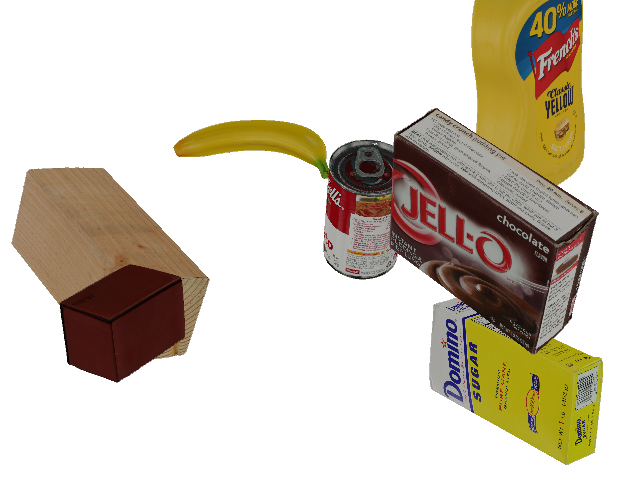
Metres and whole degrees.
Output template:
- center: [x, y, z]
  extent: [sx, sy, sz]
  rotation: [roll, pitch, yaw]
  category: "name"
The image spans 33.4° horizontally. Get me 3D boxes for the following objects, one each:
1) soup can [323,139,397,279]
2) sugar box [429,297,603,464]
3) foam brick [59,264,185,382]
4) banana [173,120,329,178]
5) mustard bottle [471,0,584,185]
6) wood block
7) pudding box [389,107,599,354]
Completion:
- center: [0.038, -0.025, 0.903]
  extent: [0.068, 0.068, 0.102]
  rotation: [2, -45, -2]
  category: "soup can"
- center: [0.173, 0.123, 0.975]
  extent: [0.048, 0.093, 0.176]
  rotation: [-14, 24, -37]
  category: "sugar box"
- center: [-0.144, 0.058, 0.783]
  extent: [0.053, 0.051, 0.078]
  rotation: [14, 29, 32]
  category: "foam brick"
- center: [-0.075, -0.117, 1.272]
  extent: [0.198, 0.037, 0.069]
  rotation: [8, 40, 16]
  category: "banana"
- center: [0.142, -0.131, 0.727]
  extent: [0.096, 0.191, 0.058]
  rotation: [-29, 35, -35]
  category: "mustard bottle"
- center: [-0.206, 0.019, 1.024]
  extent: [0.090, 0.091, 0.206]
  rotation: [-5, 35, -42]
  category: "wood block"
- center: [0.088, -0.006, 0.573]
  extent: [0.114, 0.090, 0.039]
  rotation: [36, 59, 29]
  category: "pudding box"
